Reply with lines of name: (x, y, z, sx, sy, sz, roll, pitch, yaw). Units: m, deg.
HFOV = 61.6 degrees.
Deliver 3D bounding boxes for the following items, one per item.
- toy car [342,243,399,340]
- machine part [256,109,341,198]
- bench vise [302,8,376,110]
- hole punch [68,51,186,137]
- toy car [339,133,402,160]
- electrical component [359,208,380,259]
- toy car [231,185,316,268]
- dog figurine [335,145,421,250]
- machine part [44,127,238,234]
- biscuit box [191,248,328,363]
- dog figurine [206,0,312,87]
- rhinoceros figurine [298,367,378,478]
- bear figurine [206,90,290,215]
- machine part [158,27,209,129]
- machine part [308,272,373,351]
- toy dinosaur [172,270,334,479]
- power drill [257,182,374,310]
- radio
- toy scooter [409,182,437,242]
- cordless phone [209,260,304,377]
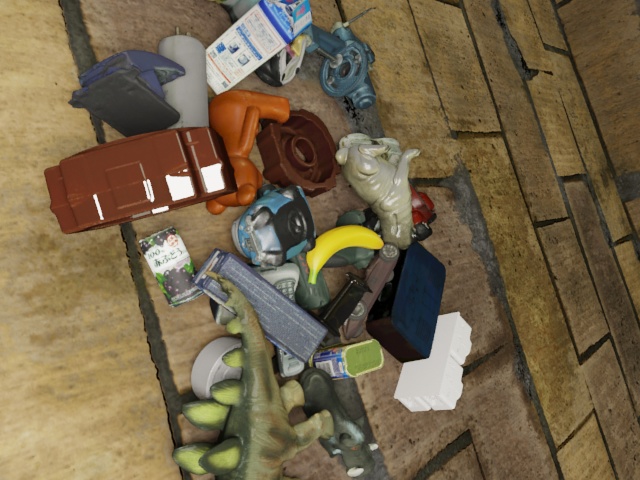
toy car: (0.089, 0.092, 0.992, 0.053, 0.089, 0.202, 28, 61, 13)
machine part: (-0.039, -0.159, 0.999, 0.179, 0.056, 0.179, 20, 60, -39)
bench vise: (0.036, -0.389, 1.116, 0.240, 0.129, 0.223, 10, 69, -50)
hole punch: (-0.263, -0.215, 0.752, 0.115, 0.142, 0.092, 34, 54, -48)
toy car: (0.118, -0.186, 1.162, 0.201, 0.056, 0.073, -3, 77, -44)
electrical component: (0.107, -0.007, 1.087, 0.074, 0.048, 0.119, 45, 49, -22)
toy car: (-0.080, -0.014, 0.819, 0.161, 0.103, 0.109, -40, 114, -54)
dog figurine: (0.107, -0.078, 1.024, 0.172, 0.121, 0.190, 4, 89, -6)
machine part: (-0.212, -0.075, 0.666, 0.201, 0.201, 0.087, -16, 94, -2)
biscuit box: (-0.080, 0.095, 0.750, 0.202, 0.059, 0.063, 43, 74, -29)
dog figurine: (-0.132, -0.401, 0.976, 0.219, 0.191, 0.108, 31, 49, 10)
rhinoceros figurine: (0.022, 0.284, 0.845, 0.073, 0.112, 0.190, -35, 99, -49)
bear figurine: (-0.120, -0.137, 0.867, 0.132, 0.120, 0.196, 3, 74, -47)
machine part: (-0.214, -0.226, 0.837, 0.079, 0.079, 0.243, 11, 68, -42)
machine part: (0.027, 0.116, 0.894, 0.139, 0.039, 0.084, -48, 132, -9)
toy dinosaur: (-0.084, 0.262, 0.706, 0.198, 0.105, 0.470, -7, 99, -40)
power drill: (-0.002, -0.003, 0.957, 0.207, 0.086, 0.232, -14, 86, -50)
radio: (0.179, 0.119, 1.093, 0.131, 0.073, 0.229, 41, 48, -25)
toy scooter: (0.193, -0.077, 1.155, 0.135, 0.075, 0.184, 54, 18, -5)
cordless phone: (-0.091, 0.126, 0.820, 0.146, 0.089, 0.184, -6, 83, -46)
